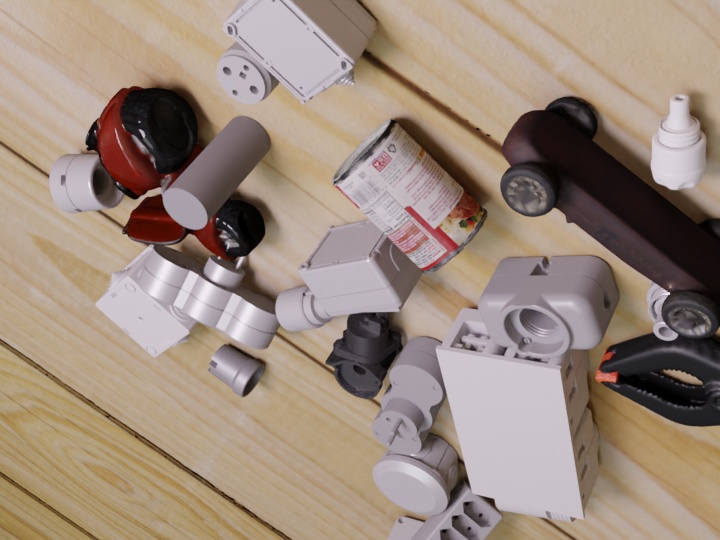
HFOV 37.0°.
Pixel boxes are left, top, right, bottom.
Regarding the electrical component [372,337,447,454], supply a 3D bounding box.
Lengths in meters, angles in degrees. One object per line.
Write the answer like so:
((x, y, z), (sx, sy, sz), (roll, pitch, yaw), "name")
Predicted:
((0.043, 0.129, 0.988), (0.052, 0.073, 0.138), (26, 140, 9), "electrical component")

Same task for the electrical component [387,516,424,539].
((0.057, 0.329, 1.148), (0.078, 0.113, 0.057), (10, 138, 26), "electrical component")

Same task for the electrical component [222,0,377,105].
((-0.035, -0.169, 0.756), (0.096, 0.061, 0.062), (41, 139, -19), "electrical component")

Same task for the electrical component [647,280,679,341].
((0.226, 0.023, 0.767), (0.048, 0.062, 0.048), (19, 138, 18), "electrical component")

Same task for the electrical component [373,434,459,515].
((0.057, 0.201, 1.068), (0.080, 0.051, 0.080), (19, 138, 18), "electrical component")

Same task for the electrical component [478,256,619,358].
((0.143, 0.028, 0.830), (0.095, 0.059, 0.053), (-1, 129, 35), "electrical component")

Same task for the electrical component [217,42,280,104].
((-0.075, -0.155, 0.796), (0.045, 0.055, 0.045), (19, 138, 18), "electrical component")

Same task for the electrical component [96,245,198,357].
((-0.208, 0.034, 1.081), (0.100, 0.048, 0.100), (44, 139, -12), "electrical component")

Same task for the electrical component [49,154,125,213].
((-0.249, -0.080, 0.991), (0.047, 0.055, 0.055), (0, 130, 29), "electrical component")

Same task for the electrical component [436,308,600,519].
((0.141, 0.122, 0.924), (0.105, 0.060, 0.186), (8, 134, 28), "electrical component")

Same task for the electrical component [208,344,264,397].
((-0.128, 0.102, 1.104), (0.046, 0.040, 0.040), (32, 141, 13), "electrical component")

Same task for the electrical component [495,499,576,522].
((0.172, 0.209, 1.005), (0.081, 0.043, 0.043), (3, 131, 32), "electrical component")

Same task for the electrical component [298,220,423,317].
((0.000, 0.000, 0.896), (0.096, 0.061, 0.061), (-10, 124, 40), "electrical component")

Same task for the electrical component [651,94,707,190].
((0.206, -0.084, 0.694), (0.035, 0.035, 0.061), (10, 132, 26), "electrical component")

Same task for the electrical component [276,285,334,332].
((-0.041, 0.033, 0.974), (0.078, 0.040, 0.040), (-11, 123, 40), "electrical component")

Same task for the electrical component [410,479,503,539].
((0.093, 0.256, 1.089), (0.047, 0.083, 0.076), (41, 178, -8), "electrical component")

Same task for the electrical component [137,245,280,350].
((-0.131, 0.011, 1.003), (0.138, 0.052, 0.073), (28, 101, -1), "electrical component")
